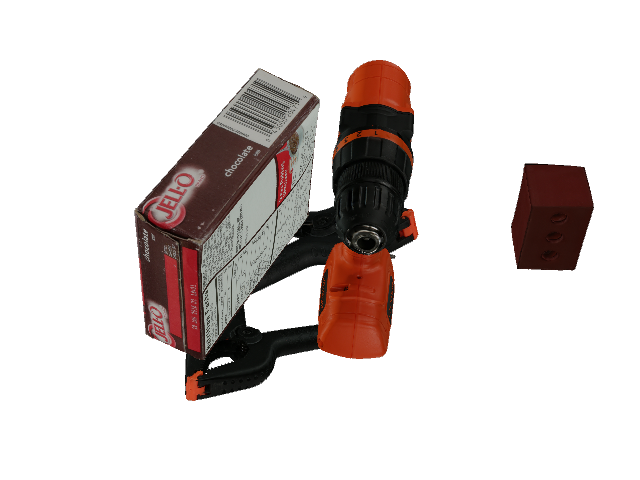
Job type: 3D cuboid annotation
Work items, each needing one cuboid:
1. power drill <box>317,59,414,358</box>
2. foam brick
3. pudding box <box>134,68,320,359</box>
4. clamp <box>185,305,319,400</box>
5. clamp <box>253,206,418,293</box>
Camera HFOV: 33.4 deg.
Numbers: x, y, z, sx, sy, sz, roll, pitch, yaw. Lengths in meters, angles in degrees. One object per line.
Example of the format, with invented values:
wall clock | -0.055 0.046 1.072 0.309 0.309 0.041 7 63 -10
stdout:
power drill | 0.032 -0.006 0.745 0.057 0.188 0.184 8 41 2
foam brick | 0.195 -0.020 0.907 0.053 0.051 0.078 2 -44 0
pudding box | -0.043 -0.012 0.511 0.039 0.113 0.090 26 -38 15
clamp | -0.068 0.112 1.137 0.165 0.036 0.209 15 29 18
clamp | -0.002 0.003 0.955 0.172 0.120 0.039 -5 -47 21
